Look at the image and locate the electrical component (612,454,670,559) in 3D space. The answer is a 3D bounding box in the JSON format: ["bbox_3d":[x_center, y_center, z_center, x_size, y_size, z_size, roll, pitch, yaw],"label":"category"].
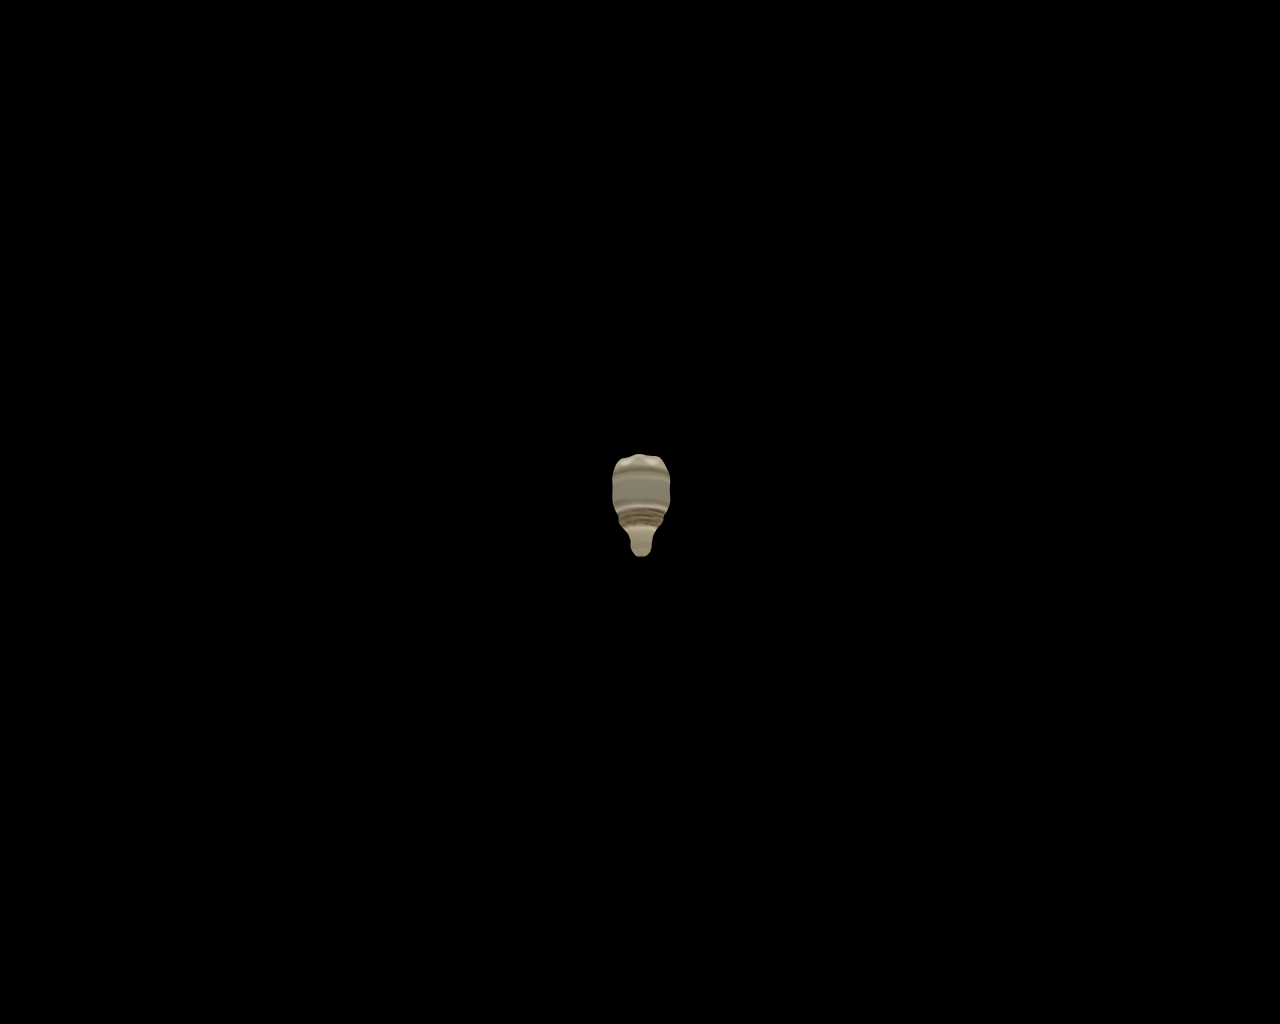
[{"bbox_3d":[0.001,-0.003,0.650,0.035,0.061,0.035,0,-13,0],"label":"electrical component"}]
